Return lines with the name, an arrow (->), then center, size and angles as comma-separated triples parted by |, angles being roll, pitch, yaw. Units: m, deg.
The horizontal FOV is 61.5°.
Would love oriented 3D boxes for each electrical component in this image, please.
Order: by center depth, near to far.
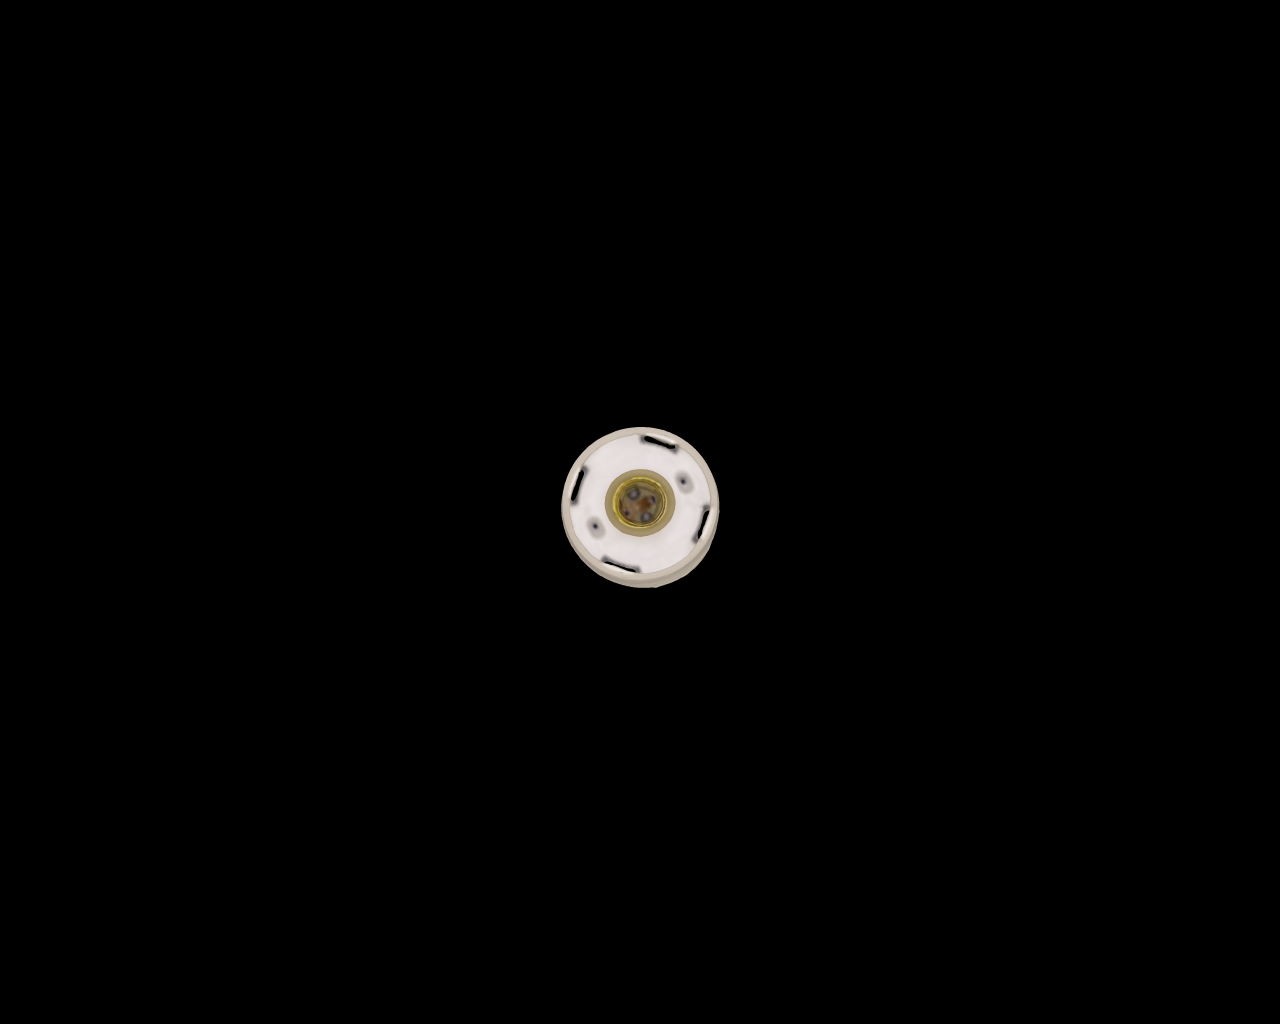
electrical component -> 0.001, -0.003, 0.650 | 0.099, 0.099, 0.064 | 0, -4, 0
